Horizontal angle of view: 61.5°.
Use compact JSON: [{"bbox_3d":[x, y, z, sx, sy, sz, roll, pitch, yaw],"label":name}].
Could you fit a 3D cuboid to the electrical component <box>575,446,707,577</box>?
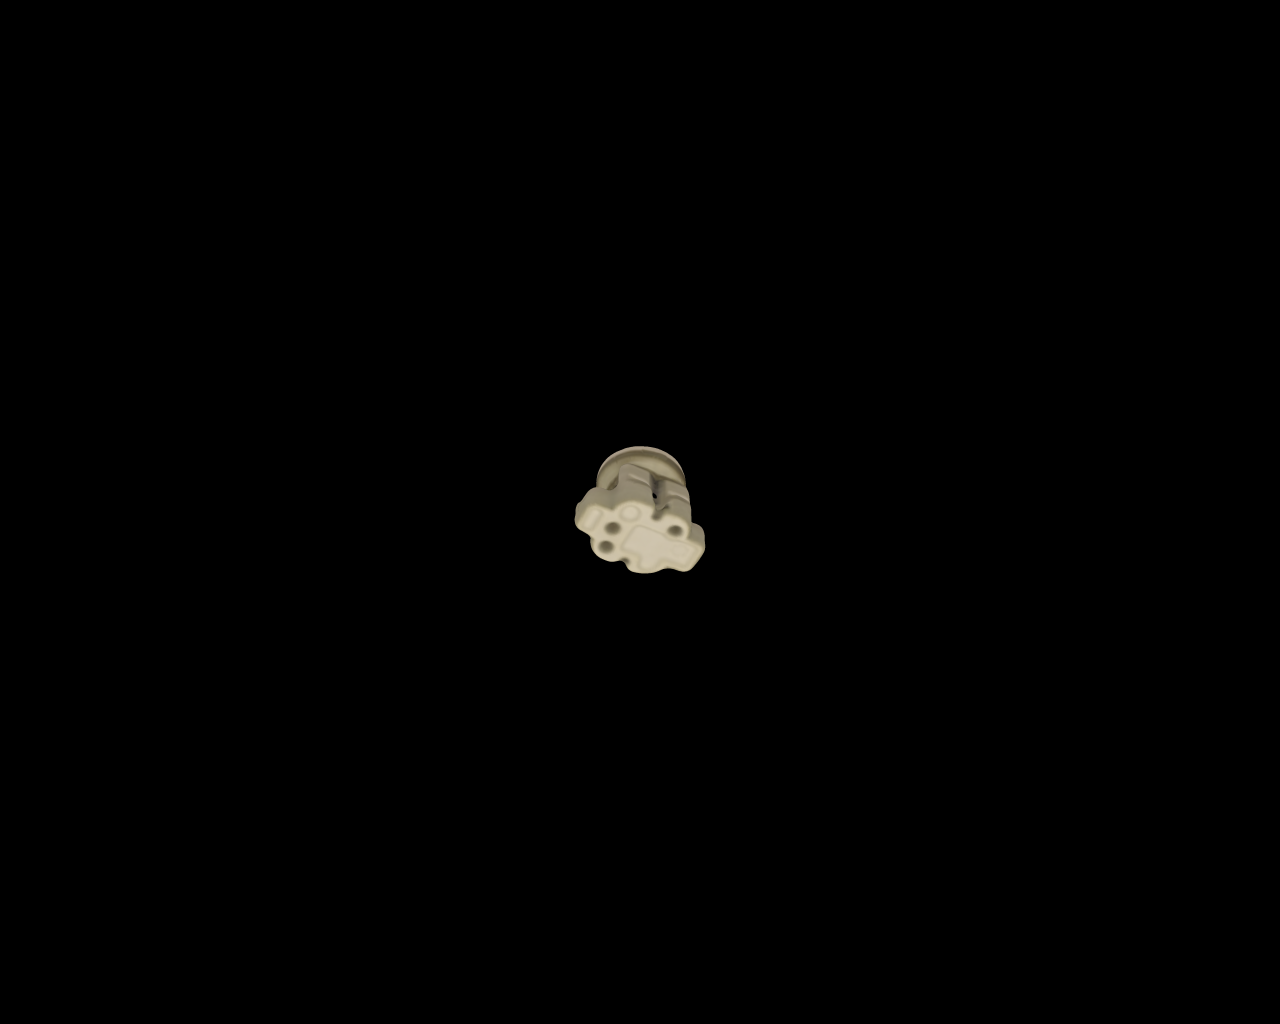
[{"bbox_3d":[0.001,-0.003,0.650,0.078,0.058,0.057,22,38,-18],"label":"electrical component"}]
